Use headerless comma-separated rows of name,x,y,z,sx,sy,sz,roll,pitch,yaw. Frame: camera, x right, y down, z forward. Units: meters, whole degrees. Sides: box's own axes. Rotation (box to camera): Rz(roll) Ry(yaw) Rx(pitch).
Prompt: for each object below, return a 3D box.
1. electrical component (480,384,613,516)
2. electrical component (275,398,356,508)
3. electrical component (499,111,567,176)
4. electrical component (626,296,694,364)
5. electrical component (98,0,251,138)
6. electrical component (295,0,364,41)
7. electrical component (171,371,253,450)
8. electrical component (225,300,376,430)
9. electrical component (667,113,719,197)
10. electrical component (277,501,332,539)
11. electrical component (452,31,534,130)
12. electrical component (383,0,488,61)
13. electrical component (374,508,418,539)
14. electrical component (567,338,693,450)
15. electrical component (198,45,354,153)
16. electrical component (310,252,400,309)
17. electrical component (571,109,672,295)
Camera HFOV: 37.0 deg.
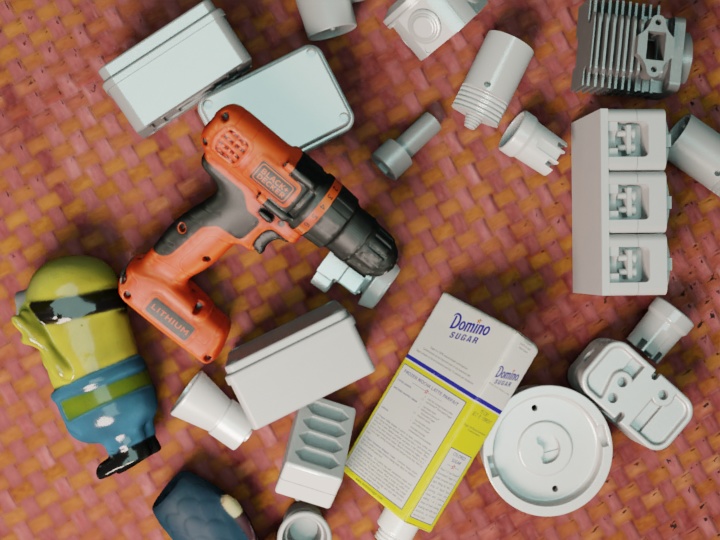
electrical component,0.153,0.148,0.911,0.108,0.060,0.108,0,90,-4
electrical component,-0.041,0.161,0.896,0.047,0.083,0.075,18,127,-4
electrical component,0.149,-0.108,0.921,0.046,0.040,0.040,33,88,-10
electrical component,0.259,0.052,0.930,0.040,0.040,0.046,39,94,-3
electrical component,-0.150,-0.164,0.880,0.113,0.078,0.057,-34,95,-3
electrical component,-0.016,-0.241,0.906,0.079,0.043,0.077,-16,91,-4
electrical component,-0.120,0.120,0.902,0.065,0.044,0.044,36,88,-8
electrical component,-0.050,0.075,0.873,0.109,0.109,0.056,-26,95,-4
electrical component,0.305,-0.095,0.930,0.081,0.043,0.043,34,88,-4
electrical component,-0.047,0.216,0.895,0.044,0.065,0.044,0,90,-4
electrical component,0.111,-0.157,0.916,0.043,0.043,0.081,26,88,-4
electrical component,0.063,-0.217,0.895,0.080,0.080,0.051,-41,98,-3
electrical component,0.029,0.222,0.916,0.035,0.035,0.061,30,91,-4
electrical component,0.228,0.104,0.917,0.095,0.059,0.053,41,88,-3
electrical component,-0.070,-0.128,0.896,0.113,0.057,0.078,-27,92,-4
electrical component,0.000,0.000,0.908,0.055,0.048,0.066,36,88,4
electrical component,0.220,-0.054,0.901,0.062,0.089,0.150,-1,90,-4
